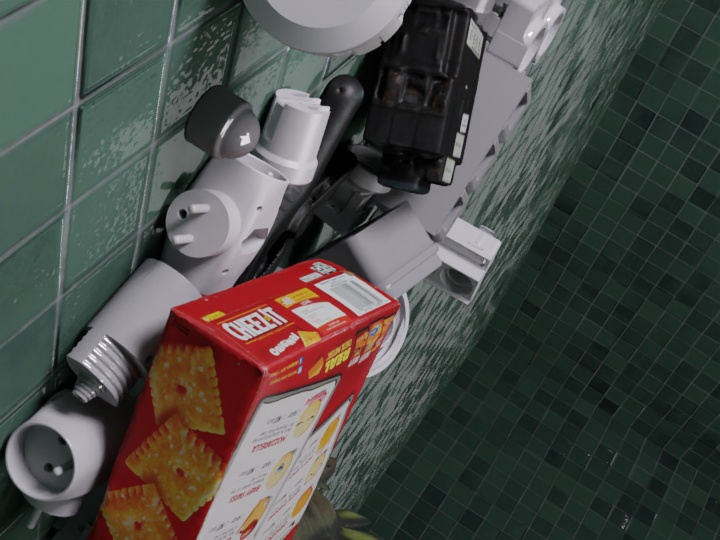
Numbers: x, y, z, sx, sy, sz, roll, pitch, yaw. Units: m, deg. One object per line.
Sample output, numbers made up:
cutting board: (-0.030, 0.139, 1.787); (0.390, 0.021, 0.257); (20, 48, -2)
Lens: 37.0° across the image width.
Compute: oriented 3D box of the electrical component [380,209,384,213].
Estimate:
electrical component: (0.043, -0.074, 0.981); (0.058, 0.057, 0.078); (-42, 161, -55)

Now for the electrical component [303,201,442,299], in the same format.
electrical component: (0.000, 0.000, 0.851); (0.078, 0.057, 0.113); (-35, -174, -40)

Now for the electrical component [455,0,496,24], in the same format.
electrical component: (0.087, -0.220, 0.803); (0.043, 0.043, 0.062); (-41, 159, -57)

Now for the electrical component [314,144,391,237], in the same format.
electrical component: (-0.005, -0.063, 0.832); (0.055, 0.048, 0.066); (-55, 172, 29)

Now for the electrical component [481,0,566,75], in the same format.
electrical component: (0.125, -0.188, 1.017); (0.105, 0.060, 0.186); (-44, 162, -52)

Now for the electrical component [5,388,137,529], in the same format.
electrical component: (-0.165, 0.110, 0.602); (0.079, 0.044, 0.077); (-61, 169, 15)

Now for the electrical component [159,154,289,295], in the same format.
electrical component: (-0.082, -0.026, 0.593); (0.077, 0.043, 0.079); (-60, 169, 11)

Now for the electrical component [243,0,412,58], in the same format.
electrical component: (-0.013, -0.137, 0.494); (0.080, 0.080, 0.051); (-59, 175, 7)

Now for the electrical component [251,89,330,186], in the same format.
electrical component: (-0.041, -0.080, 0.641); (0.040, 0.040, 0.046); (-38, 153, -61)

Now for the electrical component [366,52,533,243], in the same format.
electrical component: (0.068, -0.110, 0.901); (0.150, 0.089, 0.062); (-58, 169, -1)

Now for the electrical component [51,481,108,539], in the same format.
electrical component: (-0.152, 0.156, 0.742); (0.121, 0.063, 0.078); (-55, 169, -15)

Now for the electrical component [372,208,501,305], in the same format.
electrical component: (0.074, -0.028, 1.076); (0.063, 0.121, 0.078); (-54, 169, -34)

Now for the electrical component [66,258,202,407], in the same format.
electrical component: (-0.125, 0.038, 0.580); (0.081, 0.043, 0.043); (-53, 168, -25)

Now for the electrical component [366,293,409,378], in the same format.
electrical component: (-0.003, 0.044, 0.955); (0.108, 0.060, 0.108); (-12, 108, -41)
